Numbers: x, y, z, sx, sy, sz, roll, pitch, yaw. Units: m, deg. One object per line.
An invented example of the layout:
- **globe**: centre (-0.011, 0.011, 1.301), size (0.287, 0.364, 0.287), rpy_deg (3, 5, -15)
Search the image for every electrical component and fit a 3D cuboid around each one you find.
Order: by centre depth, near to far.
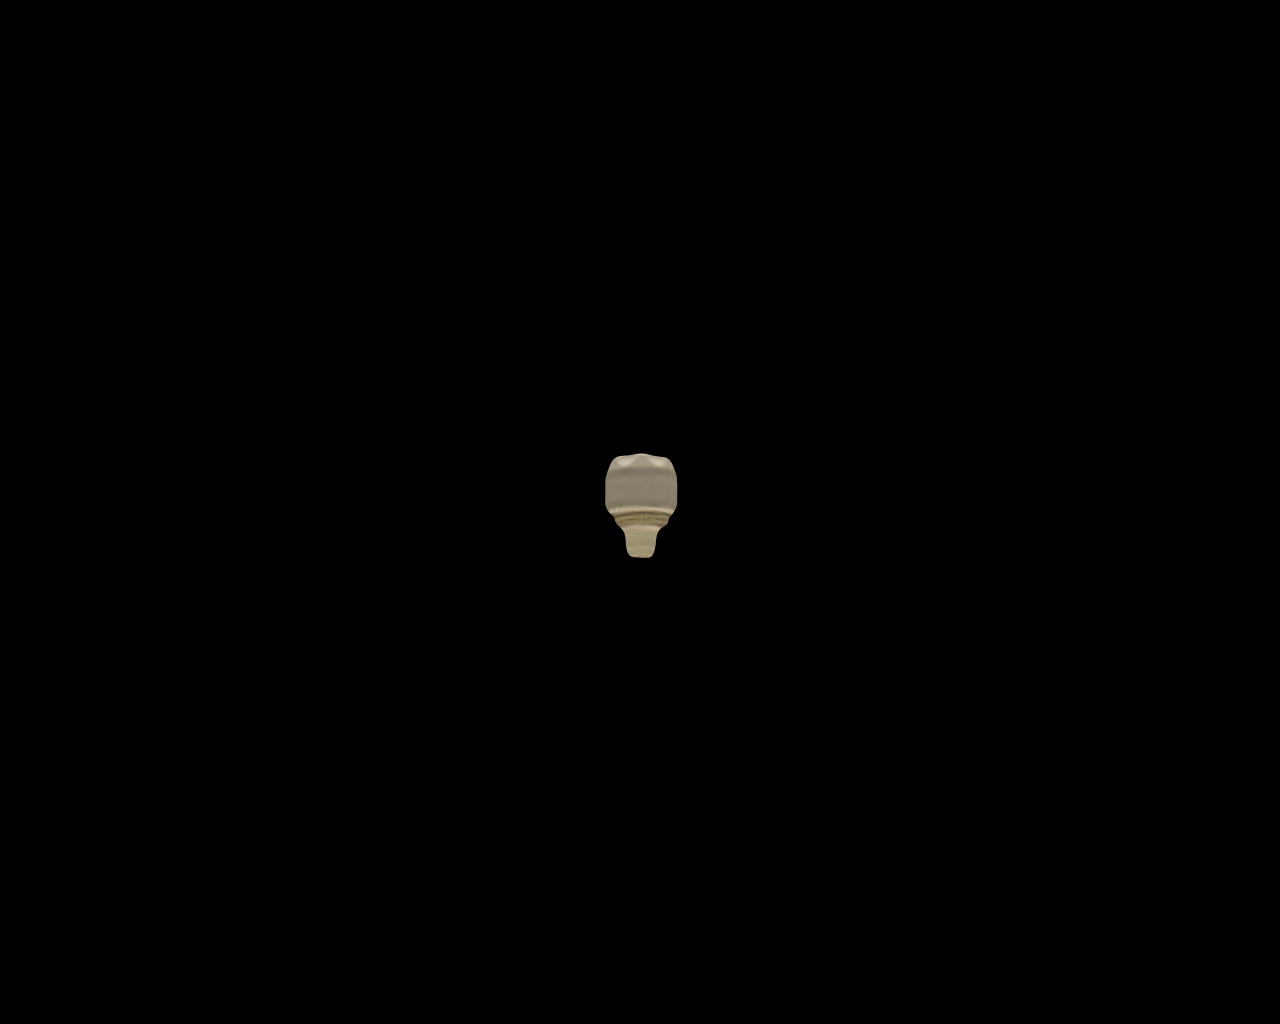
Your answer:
- **electrical component**: centre (0.001, -0.003, 0.650), size (0.043, 0.062, 0.043), rpy_deg (0, -9, 0)
